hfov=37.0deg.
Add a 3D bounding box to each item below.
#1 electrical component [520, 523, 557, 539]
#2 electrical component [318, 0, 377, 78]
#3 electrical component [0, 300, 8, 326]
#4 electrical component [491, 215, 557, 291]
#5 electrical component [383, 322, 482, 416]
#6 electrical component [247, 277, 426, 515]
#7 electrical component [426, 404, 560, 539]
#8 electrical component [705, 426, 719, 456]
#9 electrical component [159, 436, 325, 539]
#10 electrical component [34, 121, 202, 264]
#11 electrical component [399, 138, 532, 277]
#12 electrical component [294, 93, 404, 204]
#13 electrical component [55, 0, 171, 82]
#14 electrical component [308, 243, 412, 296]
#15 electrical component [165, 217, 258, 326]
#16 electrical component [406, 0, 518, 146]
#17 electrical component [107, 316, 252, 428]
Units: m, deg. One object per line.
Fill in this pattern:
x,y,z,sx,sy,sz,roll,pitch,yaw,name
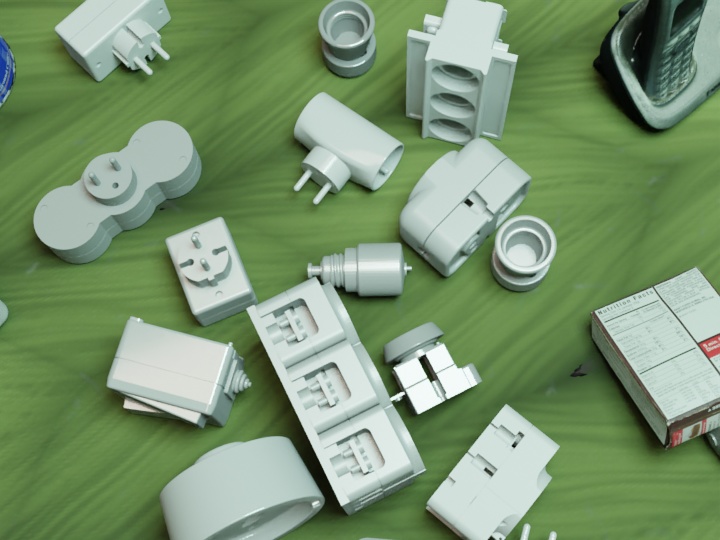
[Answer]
0.115,0.215,0.740,0.066,0.047,0.076,15,74,8,electrical component
-0.009,-0.185,0.864,0.045,0.055,0.045,-1,73,2,electrical component
-0.319,0.017,0.818,0.095,0.053,0.059,38,78,13,electrical component
0.121,-0.011,0.804,0.045,0.055,0.045,-1,73,3,electrical component
0.048,0.072,0.788,0.066,0.048,0.055,-26,81,-5,electrical component
-0.016,0.089,0.762,0.062,0.089,0.150,-26,74,-5,electrical component
0.097,0.150,0.759,0.056,0.050,0.089,38,78,13,electrical component
0.283,0.107,0.768,0.078,0.040,0.040,-24,73,-5,electrical component
-0.085,0.154,0.740,0.108,0.108,0.060,-25,68,-5,electrical component
-0.189,-0.066,0.826,0.138,0.073,0.052,-37,75,-8,electrical component
0.076,-0.051,0.819,0.059,0.053,0.095,42,79,14,electrical component
-0.019,-0.087,0.841,0.077,0.043,0.079,35,78,12,electrical component
-0.188,-0.190,0.878,0.076,0.047,0.083,43,79,13,electrical component
0.000,0.000,0.815,0.078,0.040,0.040,-1,73,3,electrical component
-0.114,-0.004,0.802,0.047,0.076,0.065,-22,73,-4,electrical component
0.077,-0.149,0.814,0.079,0.121,0.063,15,72,7,electrical component
-0.128,0.081,0.785,0.096,0.061,0.061,14,74,7,electrical component
